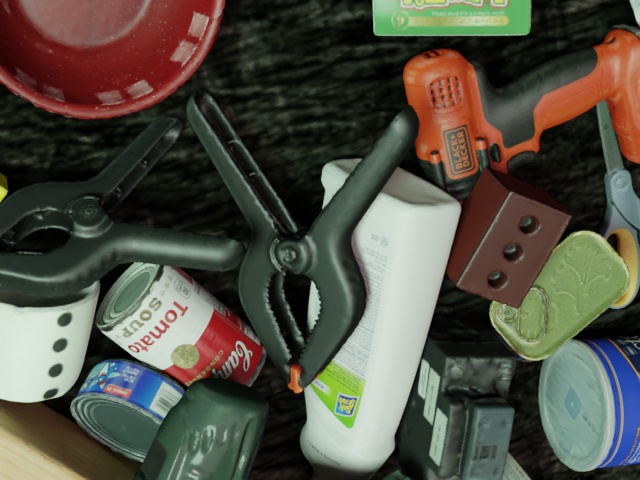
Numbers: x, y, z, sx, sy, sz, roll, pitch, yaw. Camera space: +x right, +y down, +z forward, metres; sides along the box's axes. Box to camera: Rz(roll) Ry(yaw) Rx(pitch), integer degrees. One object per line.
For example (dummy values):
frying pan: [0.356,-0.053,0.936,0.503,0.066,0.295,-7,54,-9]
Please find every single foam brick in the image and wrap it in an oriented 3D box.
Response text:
foam brick: [0.125,-0.002,0.736,0.053,0.051,0.078,20,110,-20]

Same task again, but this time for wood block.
wood block: [-0.172,0.191,0.740,0.206,0.091,0.090,39,93,-24]

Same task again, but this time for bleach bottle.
bleach bottle: [0.026,0.075,0.772,0.067,0.103,0.251,-6,118,-40]

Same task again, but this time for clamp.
clamp: [-0.135,-0.003,0.670,0.171,0.120,0.039,-29,151,-19]
clamp: [-0.005,0.001,0.706,0.165,0.036,0.210,1,107,29]

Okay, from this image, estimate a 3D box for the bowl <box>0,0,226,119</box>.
bowl: [-0.141,-0.158,0.654,0.162,0.055,0.162,-7,110,-19]

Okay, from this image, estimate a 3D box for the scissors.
scissors: [0.252,-0.042,0.840,0.096,0.016,0.202,-6,109,-14]

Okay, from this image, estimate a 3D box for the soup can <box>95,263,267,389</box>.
soup can: [-0.095,0.064,0.736,0.068,0.068,0.102,-47,114,1]

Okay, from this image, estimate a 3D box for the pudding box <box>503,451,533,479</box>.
pudding box: [0.131,0.207,0.829,0.039,0.113,0.090,-6,108,-14]

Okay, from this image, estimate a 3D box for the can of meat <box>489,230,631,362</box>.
can of meat: [0.175,0.046,0.800,0.102,0.084,0.057,-40,79,-2]

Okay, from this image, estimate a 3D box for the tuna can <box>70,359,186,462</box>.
tuna can: [-0.126,0.119,0.735,0.086,0.086,0.033,44,51,-24]

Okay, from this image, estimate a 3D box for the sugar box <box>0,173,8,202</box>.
sugar box: [-0.287,0.007,0.669,0.093,0.048,0.176,37,92,-24]

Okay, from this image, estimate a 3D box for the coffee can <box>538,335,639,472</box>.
coffee can: [0.261,0.126,0.850,0.140,0.103,0.103,-2,108,-17]

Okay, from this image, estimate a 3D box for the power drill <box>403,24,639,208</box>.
power drill: [0.162,-0.066,0.775,0.187,0.057,0.184,-18,114,-6]
